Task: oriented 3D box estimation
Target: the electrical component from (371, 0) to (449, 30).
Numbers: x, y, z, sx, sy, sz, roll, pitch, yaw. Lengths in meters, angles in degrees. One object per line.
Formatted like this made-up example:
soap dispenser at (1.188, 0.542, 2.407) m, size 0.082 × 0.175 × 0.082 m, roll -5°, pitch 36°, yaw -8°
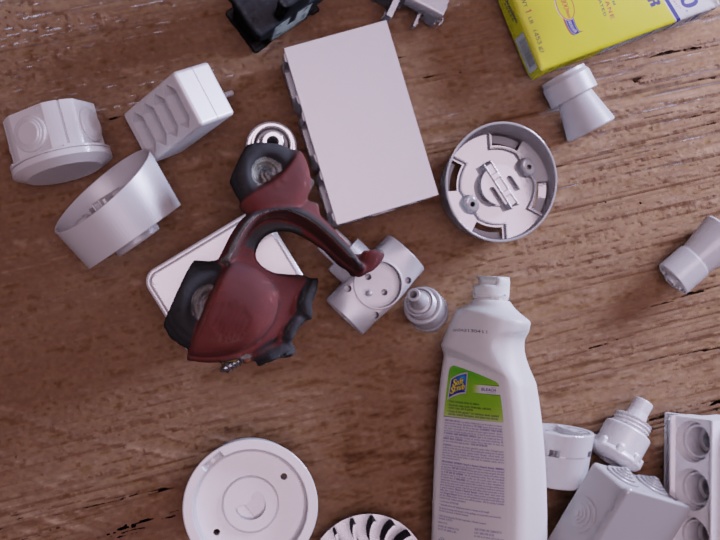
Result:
electrical component at (0.049, -0.243, 0.924) m, size 0.064 × 0.042 × 0.081 m, roll 25°, pitch 87°, yaw -9°

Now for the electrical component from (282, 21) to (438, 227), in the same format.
electrical component at (-0.002, -0.120, 0.905) m, size 0.089 × 0.062 × 0.150 m, roll -17°, pitch 91°, yaw -7°

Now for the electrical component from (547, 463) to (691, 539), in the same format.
electrical component at (0.217, 0.216, 0.907) m, size 0.100 × 0.048 × 0.099 m, roll 22°, pitch 101°, yaw -36°

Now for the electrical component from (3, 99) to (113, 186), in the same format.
electrical component at (-0.245, -0.102, 0.868) m, size 0.080 × 0.080 × 0.051 m, roll -16°, pitch 86°, yaw -7°

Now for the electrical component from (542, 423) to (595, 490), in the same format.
electrical component at (0.171, 0.160, 0.924) m, size 0.055 × 0.055 × 0.047 m, roll 5°, pitch 92°, yaw -7°

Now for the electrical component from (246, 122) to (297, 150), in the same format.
electrical component at (-0.074, -0.102, 0.896) m, size 0.043 × 0.062 × 0.043 m, roll 0°, pitch 89°, yaw -7°

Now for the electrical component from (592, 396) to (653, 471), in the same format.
electrical component at (0.233, 0.141, 0.937) m, size 0.048 × 0.048 × 0.062 m, roll 33°, pitch 78°, yaw -5°

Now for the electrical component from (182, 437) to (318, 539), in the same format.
electrical component at (-0.091, 0.190, 0.889) m, size 0.108 × 0.060 × 0.108 m, roll 0°, pitch 89°, yaw -7°

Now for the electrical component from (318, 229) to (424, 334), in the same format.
electrical component at (0.000, 0.000, 0.911) m, size 0.079 × 0.044 × 0.077 m, roll 44°, pitch 85°, yaw -4°

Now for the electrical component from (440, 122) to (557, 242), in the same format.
electrical component at (0.116, -0.072, 0.917) m, size 0.099 × 0.064 × 0.099 m, roll 0°, pitch 89°, yaw -7°

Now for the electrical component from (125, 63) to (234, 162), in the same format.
electrical component at (-0.137, -0.133, 0.888) m, size 0.076 × 0.083 × 0.047 m, roll -30°, pitch 93°, yaw -44°

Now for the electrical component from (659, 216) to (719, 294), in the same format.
electrical component at (0.298, -0.011, 0.949) m, size 0.065 × 0.044 × 0.044 m, roll -41°, pitch 94°, yaw -1°

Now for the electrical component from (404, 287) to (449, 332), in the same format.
electrical component at (0.053, 0.030, 0.907) m, size 0.035 × 0.061 × 0.035 m, roll -6°, pitch 69°, yaw 17°

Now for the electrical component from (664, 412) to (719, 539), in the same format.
electrical component at (0.305, 0.187, 0.931) m, size 0.063 × 0.079 × 0.121 m, roll 2°, pitch 89°, yaw -36°

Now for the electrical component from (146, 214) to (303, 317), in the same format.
electrical component at (-0.111, 0.009, 0.892) m, size 0.113 × 0.057 × 0.078 m, roll -32°, pitch 93°, yaw -6°

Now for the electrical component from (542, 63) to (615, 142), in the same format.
electrical component at (0.189, -0.146, 0.936) m, size 0.045 × 0.045 × 0.055 m, roll -28°, pitch 92°, yaw -6°

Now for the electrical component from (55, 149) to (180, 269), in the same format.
electrical component at (-0.196, -0.048, 0.865) m, size 0.099 × 0.099 × 0.064 m, roll -36°, pitch 99°, yaw -6°
